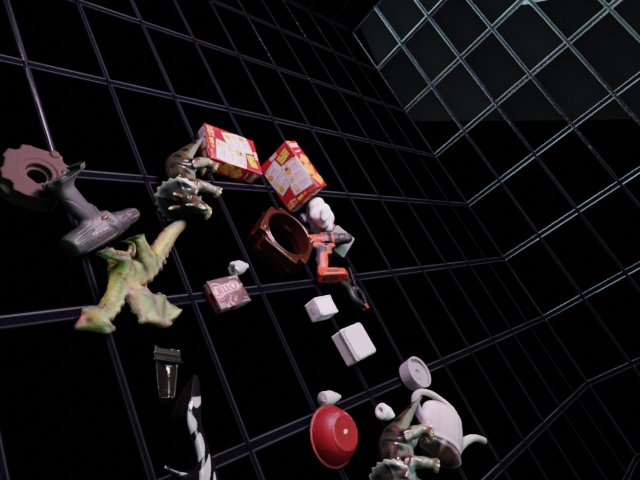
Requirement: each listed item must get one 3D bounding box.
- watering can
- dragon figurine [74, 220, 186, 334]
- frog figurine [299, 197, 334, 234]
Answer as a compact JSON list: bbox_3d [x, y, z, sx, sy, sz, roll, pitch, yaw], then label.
[{"bbox_3d":[0.420,0.627,1.654,0.346,0.102,0.229,40,34,-11],"label":"watering can"},{"bbox_3d":[-0.424,0.102,1.266,0.415,0.121,0.242,-30,97,-55],"label":"dragon figurine"},{"bbox_3d":[0.006,-0.094,1.874,0.123,0.157,0.139,-10,72,-27],"label":"frog figurine"}]
